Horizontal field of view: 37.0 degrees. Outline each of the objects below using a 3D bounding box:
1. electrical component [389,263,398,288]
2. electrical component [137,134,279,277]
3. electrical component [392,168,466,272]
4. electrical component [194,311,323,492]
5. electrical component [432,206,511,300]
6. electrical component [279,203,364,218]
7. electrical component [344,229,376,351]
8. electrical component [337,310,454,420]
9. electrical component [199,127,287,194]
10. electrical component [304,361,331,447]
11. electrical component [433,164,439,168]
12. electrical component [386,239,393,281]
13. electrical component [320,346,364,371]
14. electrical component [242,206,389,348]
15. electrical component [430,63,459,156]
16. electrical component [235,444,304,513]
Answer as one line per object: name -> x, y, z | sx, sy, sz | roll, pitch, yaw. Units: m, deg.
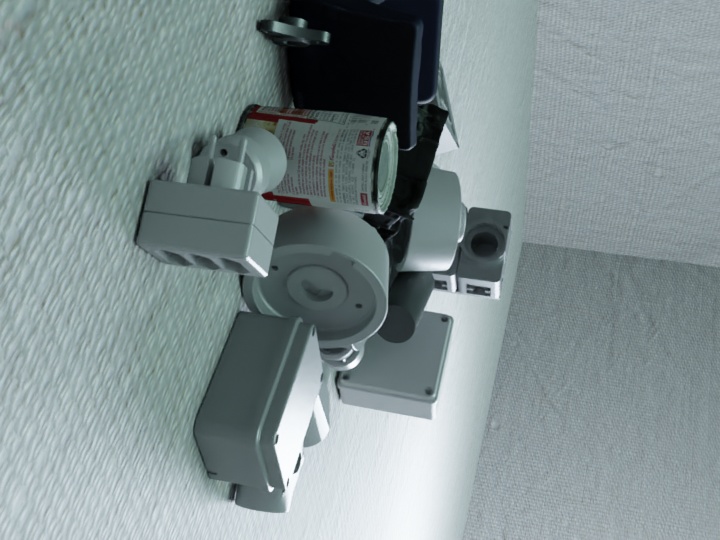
electrical component -> 0.028, -0.003, 1.163 | 0.096, 0.061, 0.061 | -52, 148, -66
electrical component -> -0.083, -0.041, 0.618 | 0.047, 0.066, 0.076 | 55, 44, -73
electrical component -> 0.071, -0.050, 1.067 | 0.108, 0.060, 0.108 | -175, -90, -81
electrical component -> -0.070, 0.095, 0.783 | 0.078, 0.057, 0.113 | 84, 19, -49
electrical component -> 0.094, -0.027, 1.239 | 0.061, 0.150, 0.089 | 73, 27, -65
electrical component -> -0.024, -0.076, 0.875 | 0.096, 0.061, 0.061 | 2, 95, -78
electrical component -> -0.024, 0.013, 0.934 | 0.108, 0.060, 0.108 | 7, 90, -77
electrical component -> 0.040, 0.097, 1.173 | 0.056, 0.109, 0.108 | 83, 19, -57
electrical component -> -0.076, -0.065, 0.685 | 0.055, 0.045, 0.045 | -47, 143, -69
electrical component -> -0.048, 0.100, 0.923 | 0.077, 0.043, 0.079 | 80, 22, -56
electrical component -> 0.077, -0.069, 1.368 | 0.074, 0.052, 0.138 | -11, 109, -77
electrical component -> 0.000, 0.000, 1.060 | 0.080, 0.051, 0.080 | 8, 90, -78
electrical component -> -0.021, 0.070, 1.023 | 0.055, 0.045, 0.045 | 62, 37, -70
electrical component -> -0.029, 0.000, 0.806 | 0.060, 0.108, 0.108 | -78, 169, -45
electrical component -> 0.056, -0.175, 1.094 | 0.078, 0.057, 0.113 | 49, 29, -59
electrical component -> -0.068, 0.150, 0.863 | 0.079, 0.043, 0.077 | 28, 70, -77
